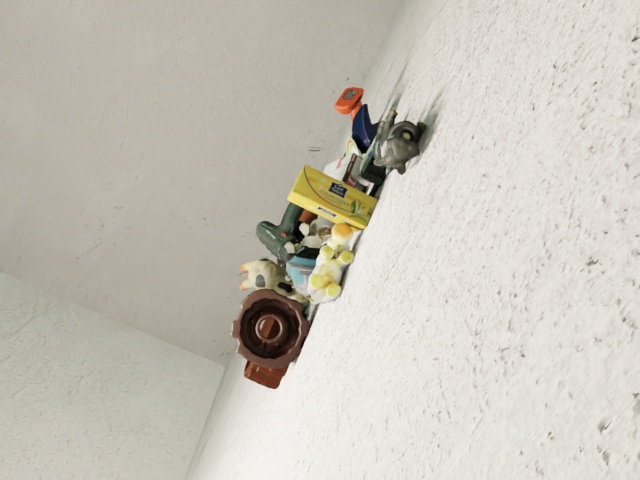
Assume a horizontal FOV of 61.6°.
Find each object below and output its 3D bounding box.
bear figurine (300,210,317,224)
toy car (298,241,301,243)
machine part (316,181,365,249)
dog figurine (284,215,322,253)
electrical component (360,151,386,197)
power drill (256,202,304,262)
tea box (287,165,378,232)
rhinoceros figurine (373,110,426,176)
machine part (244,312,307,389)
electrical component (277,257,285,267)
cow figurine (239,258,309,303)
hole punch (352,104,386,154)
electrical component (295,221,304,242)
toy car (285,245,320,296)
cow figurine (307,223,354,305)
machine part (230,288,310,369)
[{"bbox_3d":[-0.014,-0.107,1.764,0.195,0.120,0.132,-64,3,-3],"label":"bear figurine"},{"bbox_3d":[-0.077,0.031,1.643,0.056,0.074,0.201,-57,-23,3],"label":"toy car"},{"bbox_3d":[0.052,-0.074,1.280,0.243,0.079,0.079,-68,7,-33],"label":"machine part"},{"bbox_3d":[0.001,-0.004,1.402,0.172,0.121,0.190,-51,1,29],"label":"dog figurine"},{"bbox_3d":[0.115,-0.143,1.158,0.119,0.048,0.075,-61,6,18],"label":"electrical component"},{"bbox_3d":[-0.067,-0.038,1.498,0.232,0.086,0.207,25,88,44],"label":"power drill"},{"bbox_3d":[0.024,-0.084,1.126,0.068,0.170,0.098,-65,5,-9],"label":"tea box"},{"bbox_3d":[0.135,-0.171,0.974,0.112,0.073,0.190,-64,6,3],"label":"rhinoceros figurine"},{"bbox_3d":[-0.117,0.265,1.353,0.201,0.087,0.201,-67,8,-17],"label":"machine part"},{"bbox_3d":[-0.088,0.059,1.509,0.094,0.063,0.021,-100,2,-54],"label":"electrical component"},{"bbox_3d":[-0.085,0.101,1.302,0.127,0.194,0.085,-20,55,38],"label":"cow figurine"},{"bbox_3d":[0.127,-0.285,1.421,0.142,0.092,0.116,145,146,-71],"label":"hole punch"},{"bbox_3d":[-0.047,-0.022,1.633,0.115,0.134,0.058,-165,100,-86],"label":"electrical component"},{"bbox_3d":[-0.021,0.075,1.227,0.161,0.109,0.102,-49,-33,-77],"label":"toy car"},{"bbox_3d":[0.024,0.051,1.105,0.098,0.068,0.167,114,179,-64],"label":"cow figurine"},{"bbox_3d":[-0.113,0.199,1.207,0.056,0.179,0.179,124,169,-76],"label":"machine part"}]
